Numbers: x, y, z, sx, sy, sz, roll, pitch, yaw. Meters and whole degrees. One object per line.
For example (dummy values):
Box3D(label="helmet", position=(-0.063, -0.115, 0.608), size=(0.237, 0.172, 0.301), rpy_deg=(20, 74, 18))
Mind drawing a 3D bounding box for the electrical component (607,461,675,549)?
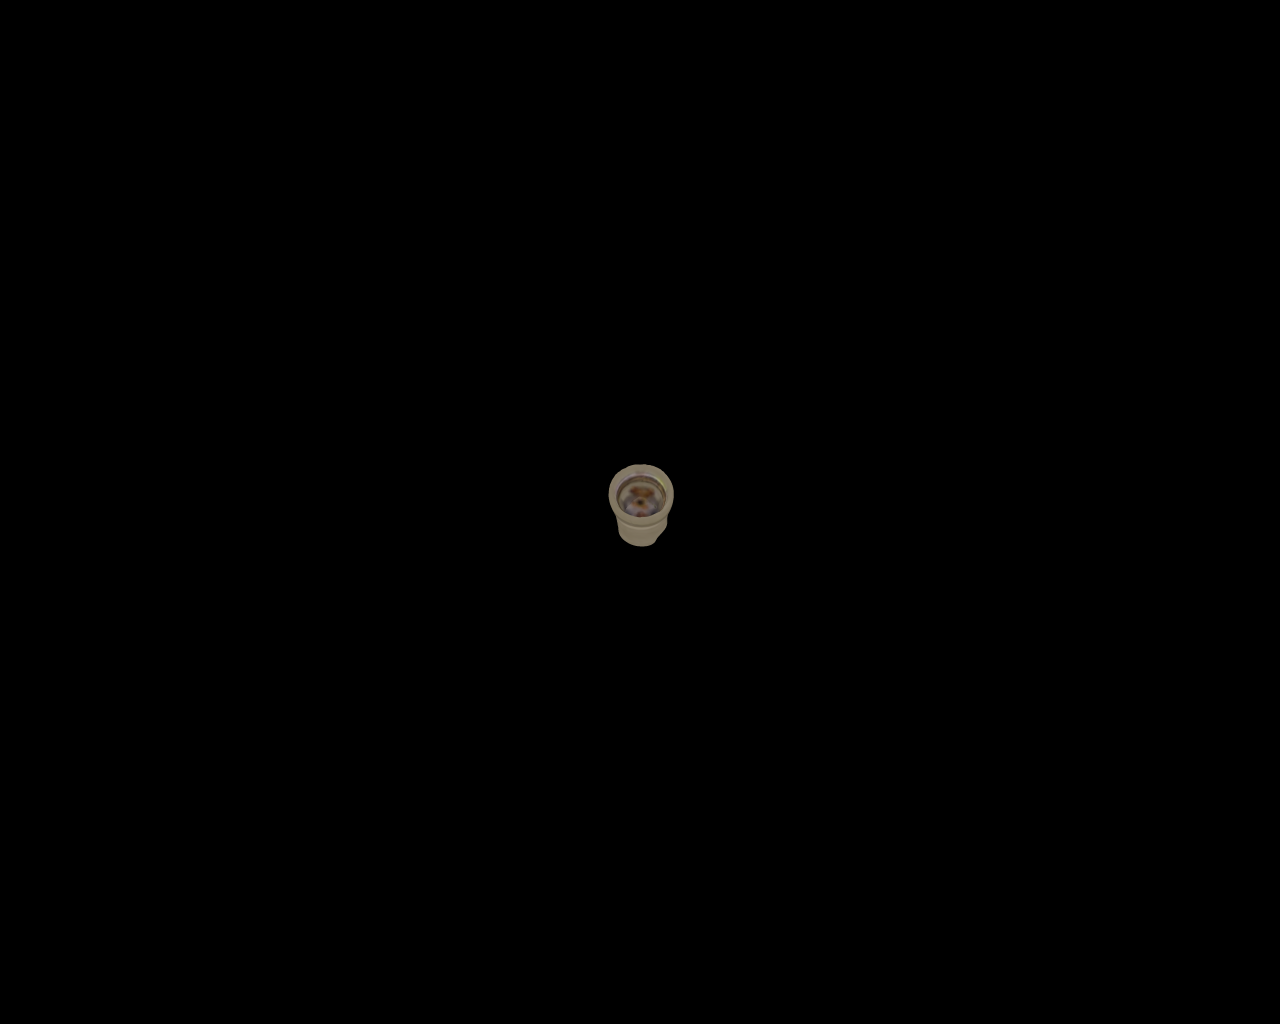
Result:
Box3D(label="electrical component", position=(0.001, -0.003, 0.650), size=(0.040, 0.040, 0.046), rpy_deg=(0, -28, 0))
